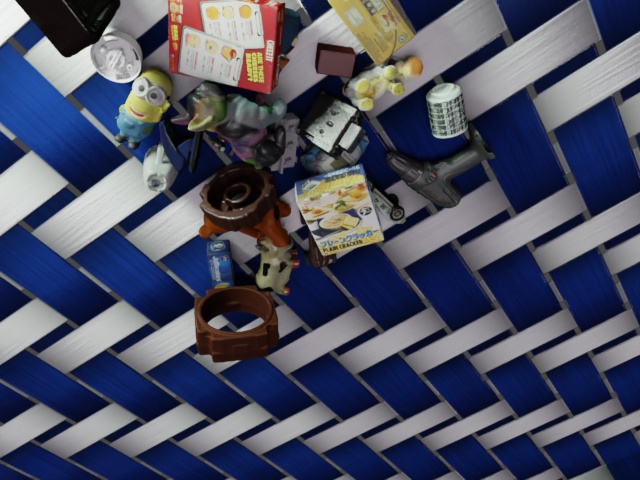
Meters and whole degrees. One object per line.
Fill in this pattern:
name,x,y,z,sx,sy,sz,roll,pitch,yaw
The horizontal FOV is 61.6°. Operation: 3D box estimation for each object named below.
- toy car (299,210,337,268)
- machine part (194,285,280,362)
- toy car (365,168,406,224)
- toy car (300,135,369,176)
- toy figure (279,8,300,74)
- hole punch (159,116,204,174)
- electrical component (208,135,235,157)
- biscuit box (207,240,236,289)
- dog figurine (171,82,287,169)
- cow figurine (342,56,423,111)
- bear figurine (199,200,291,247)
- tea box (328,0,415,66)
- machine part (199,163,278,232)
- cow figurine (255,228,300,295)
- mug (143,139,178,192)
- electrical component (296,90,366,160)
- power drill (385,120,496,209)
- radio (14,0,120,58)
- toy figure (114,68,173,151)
toy car,-0.003,-0.004,1.388,0.089,0.053,0.201,-7,125,-6
machine part,-0.210,0.202,1.340,0.201,0.202,0.087,-4,121,-13
toy car,0.138,-0.108,1.315,0.056,0.074,0.201,-42,119,18
toy car,0.039,-0.187,1.231,0.162,0.103,0.109,-35,123,19
toy figure,-0.085,-0.390,1.098,0.058,0.064,0.154,-14,141,-43
hole punch,-0.300,-0.208,1.161,0.092,0.142,0.115,6,110,-13
electrical component,-0.200,-0.239,1.199,0.078,0.045,0.102,29,117,-23
biscuit box,-0.256,0.096,1.420,0.059,0.063,0.202,-6,126,-5
dog figurine,-0.184,-0.226,1.093,0.219,0.109,0.191,-17,125,-35
cow figurine,0.134,-0.341,1.148,0.167,0.098,0.068,-28,120,-10
bear figurine,-0.184,-0.047,1.301,0.196,0.120,0.131,-7,157,20
tea box,0.100,-0.448,1.072,0.098,0.068,0.169,-34,123,17
machine part,-0.184,-0.097,1.221,0.179,0.179,0.056,-14,139,3
cow figurine,-0.121,0.050,1.395,0.127,0.086,0.194,6,125,-19
mug,-0.353,-0.163,1.197,0.081,0.107,0.109,12,125,-16
electrical component,0.030,-0.242,1.157,0.115,0.134,0.058,-59,156,6
power drill,0.297,-0.186,1.277,0.207,0.086,0.231,-41,122,16
radio,-0.429,-0.420,0.931,0.073,0.230,0.131,-22,128,13
toy figure,-0.374,-0.278,1.130,0.082,0.089,0.180,15,132,-32
